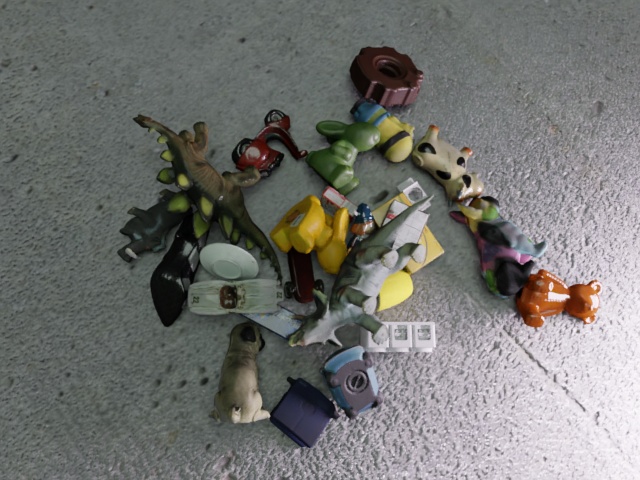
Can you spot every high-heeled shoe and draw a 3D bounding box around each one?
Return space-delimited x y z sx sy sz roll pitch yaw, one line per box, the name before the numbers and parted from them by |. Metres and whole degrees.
high-heeled shoe | -0.304 0.061 1.206 0.086 0.145 0.248 17 106 8

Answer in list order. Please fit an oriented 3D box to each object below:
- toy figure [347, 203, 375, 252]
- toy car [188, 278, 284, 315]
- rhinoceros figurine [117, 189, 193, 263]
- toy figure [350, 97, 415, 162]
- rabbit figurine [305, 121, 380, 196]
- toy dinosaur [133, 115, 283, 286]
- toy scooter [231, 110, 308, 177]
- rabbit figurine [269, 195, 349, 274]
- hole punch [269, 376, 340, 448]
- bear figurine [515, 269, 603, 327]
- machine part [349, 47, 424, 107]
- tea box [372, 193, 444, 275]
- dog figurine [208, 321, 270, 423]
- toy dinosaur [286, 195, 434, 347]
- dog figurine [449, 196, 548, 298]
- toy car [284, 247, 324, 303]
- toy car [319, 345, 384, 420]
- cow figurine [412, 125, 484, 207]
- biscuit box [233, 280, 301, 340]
toy figure | 0.094 -0.006 1.211 0.058 0.064 0.154 13 111 6
toy car | -0.176 0.120 1.127 0.202 0.056 0.073 -2 80 -2
rhinoceros figurine | -0.376 -0.030 1.206 0.190 0.073 0.112 -41 94 -14
toy figure | 0.147 -0.263 1.291 0.180 0.082 0.089 42 79 3
rabbit figurine | 0.060 -0.209 1.256 0.170 0.121 0.159 -45 63 2
toy dinosaur | -0.225 -0.094 1.176 0.471 0.105 0.198 42 49 -19
toy scooter | -0.109 -0.211 1.264 0.135 0.075 0.184 39 73 3
rabbit figurine | -0.002 -0.004 1.179 0.173 0.122 0.162 48 52 -21
hole punch | -0.036 0.364 1.134 0.142 0.092 0.116 36 74 7
bear figurine | 0.551 0.140 1.213 0.196 0.132 0.120 12 102 2
machine part | 0.161 -0.400 1.302 0.179 0.056 0.179 8 53 -11
tea box | 0.195 -0.011 1.244 0.098 0.068 0.169 -34 83 -11
dog figurine | -0.164 0.267 1.106 0.121 0.172 0.190 3 84 -15
toy dinosaur | 0.088 0.075 1.116 0.131 0.192 0.405 46 69 -37
dog figurine | 0.389 0.004 1.240 0.219 0.108 0.191 34 80 8
toy car | -0.047 0.043 1.220 0.089 0.053 0.202 -5 76 -22
toy car | 0.065 0.293 1.147 0.109 0.103 0.161 -27 106 -9
cow figurine | 0.305 -0.167 1.280 0.195 0.085 0.127 36 71 1
biscuit box | -0.117 0.163 1.183 0.203 0.063 0.059 27 78 2
